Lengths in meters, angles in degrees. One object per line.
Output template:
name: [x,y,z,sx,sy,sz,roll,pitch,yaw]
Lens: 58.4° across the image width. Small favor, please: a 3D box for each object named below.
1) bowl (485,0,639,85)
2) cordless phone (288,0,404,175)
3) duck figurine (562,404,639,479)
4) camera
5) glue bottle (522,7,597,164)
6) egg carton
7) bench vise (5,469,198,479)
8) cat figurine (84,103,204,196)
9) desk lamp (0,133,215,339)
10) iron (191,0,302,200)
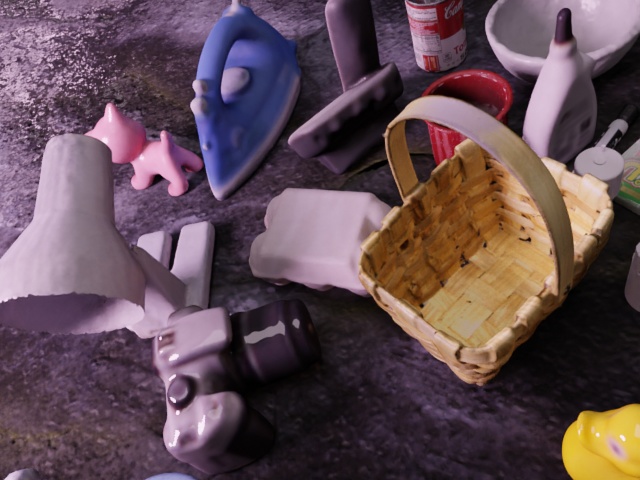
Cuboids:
bowl: [0.276,-0.228,0.654,0.167,0.075,0.167,-10,52,13]
cordless phone: [0.016,-0.180,0.639,0.148,0.185,0.093,-42,52,-13]
duck figurine: [0.223,0.143,0.390,0.104,0.086,0.077,8,58,25]
camera: [-0.070,0.111,0.509,0.136,0.101,0.143,-20,51,5]
glue bottle: [0.229,-0.142,0.543,0.078,0.173,0.037,-36,51,-8]
egg carton: [0.005,0.002,0.583,0.150,0.070,0.107,5,57,23]
bench vise: [-0.102,0.224,0.358,0.206,0.220,0.122,31,70,35]
cat figurine: [-0.230,-0.120,0.726,0.127,0.118,0.067,7,58,24]
desk lamp: [-0.199,0.016,0.551,0.117,0.214,0.203,-11,52,12]
iron: [-0.112,-0.193,0.723,0.118,0.142,0.258,1,55,20]
